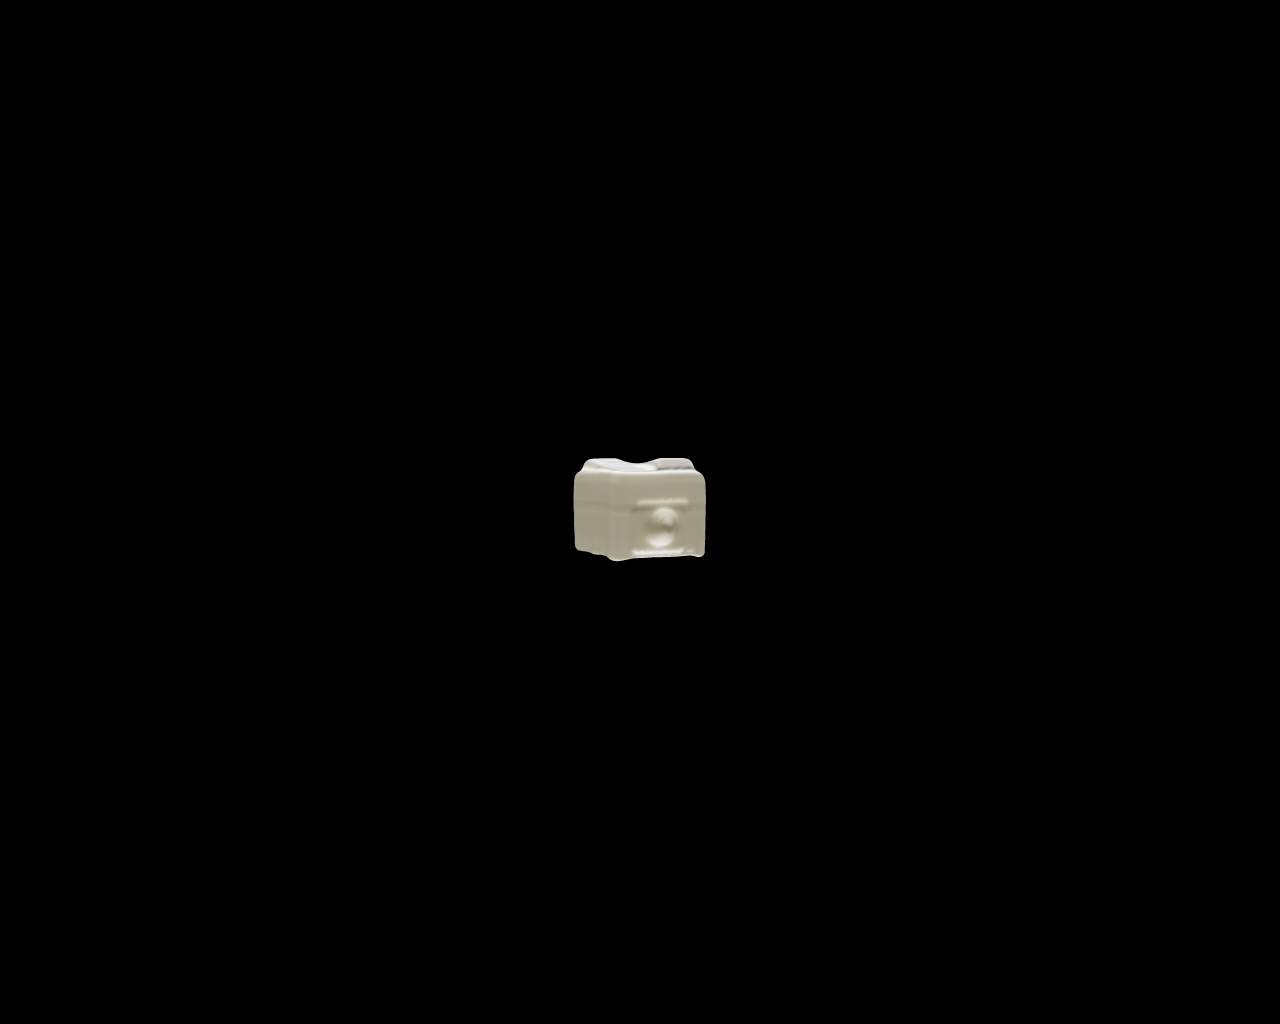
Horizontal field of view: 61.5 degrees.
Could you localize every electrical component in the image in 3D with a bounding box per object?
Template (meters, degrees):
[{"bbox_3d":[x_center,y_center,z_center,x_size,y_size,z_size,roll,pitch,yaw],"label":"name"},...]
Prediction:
[{"bbox_3d":[0.001,-0.003,0.650,0.062,0.061,0.096,-1,3,-19],"label":"electrical component"}]
